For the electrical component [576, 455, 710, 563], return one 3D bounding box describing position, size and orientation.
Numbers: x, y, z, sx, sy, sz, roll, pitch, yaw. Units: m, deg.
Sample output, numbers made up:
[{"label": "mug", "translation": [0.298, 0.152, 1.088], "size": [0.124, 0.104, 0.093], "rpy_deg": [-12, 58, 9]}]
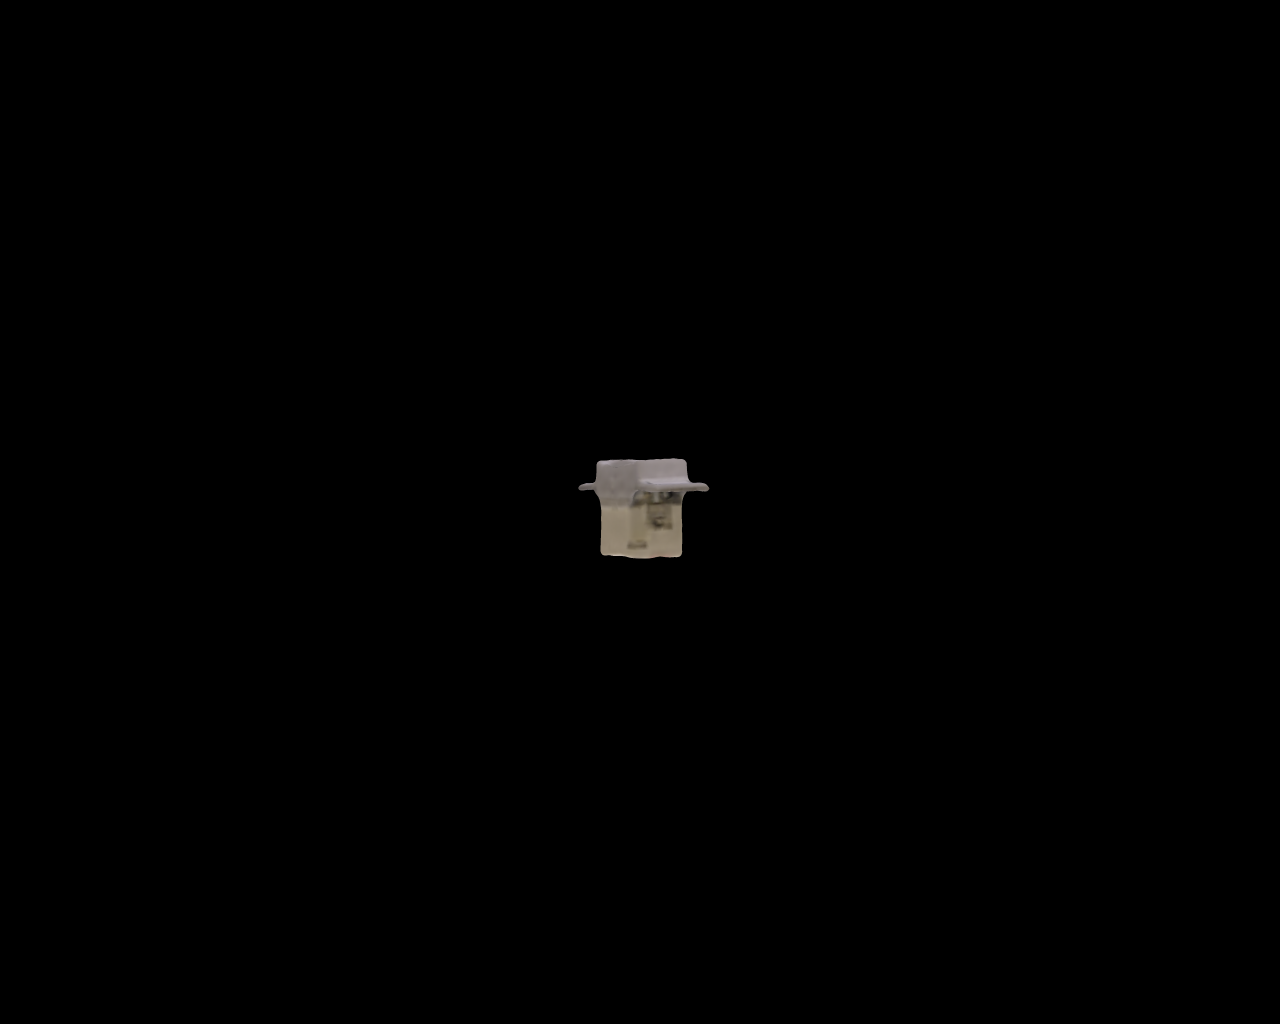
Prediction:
[{"label": "electrical component", "translation": [0.001, -0.003, 0.650], "size": [0.042, 0.063, 0.081], "rpy_deg": [-2, 3, -36]}]
